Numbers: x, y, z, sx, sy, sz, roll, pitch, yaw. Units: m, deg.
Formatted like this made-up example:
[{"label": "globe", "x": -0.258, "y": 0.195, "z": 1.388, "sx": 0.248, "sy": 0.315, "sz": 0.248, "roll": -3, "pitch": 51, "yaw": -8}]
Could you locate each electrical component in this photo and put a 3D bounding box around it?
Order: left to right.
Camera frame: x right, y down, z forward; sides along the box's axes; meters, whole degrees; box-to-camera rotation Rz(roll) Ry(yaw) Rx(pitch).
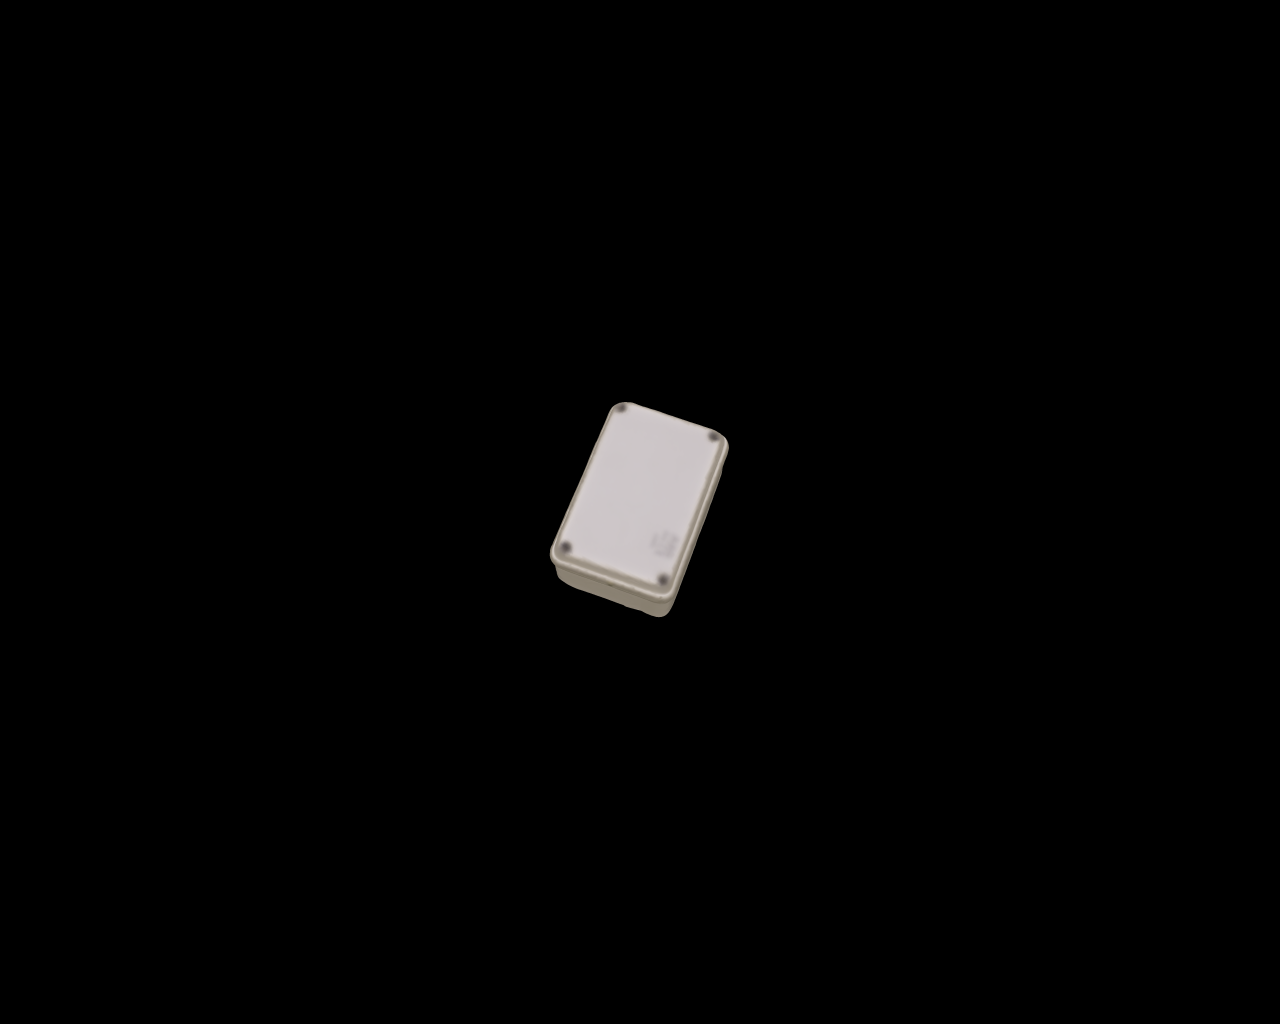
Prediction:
[{"label": "electrical component", "x": 0.001, "y": -0.003, "z": 0.650, "sx": 0.078, "sy": 0.113, "sz": 0.057, "roll": 19, "pitch": -19, "yaw": 7}]
